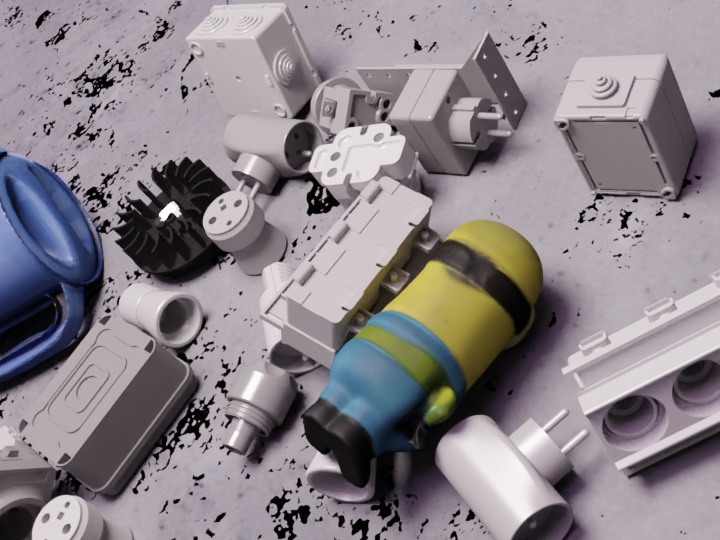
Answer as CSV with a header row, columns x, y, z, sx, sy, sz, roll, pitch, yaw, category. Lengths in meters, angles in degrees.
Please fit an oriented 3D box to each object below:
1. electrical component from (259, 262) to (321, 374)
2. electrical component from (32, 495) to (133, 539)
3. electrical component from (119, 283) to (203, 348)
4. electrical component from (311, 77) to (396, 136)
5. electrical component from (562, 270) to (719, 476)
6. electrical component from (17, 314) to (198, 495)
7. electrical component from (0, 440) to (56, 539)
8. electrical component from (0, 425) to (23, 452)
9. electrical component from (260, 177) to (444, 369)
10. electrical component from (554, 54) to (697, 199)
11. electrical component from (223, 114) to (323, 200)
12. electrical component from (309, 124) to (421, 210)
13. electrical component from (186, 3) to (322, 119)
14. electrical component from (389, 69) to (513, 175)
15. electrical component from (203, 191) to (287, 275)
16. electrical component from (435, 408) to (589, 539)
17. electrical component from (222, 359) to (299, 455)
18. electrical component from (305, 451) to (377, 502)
x,y,z,sx,sy,sz,roll,pitch,yaw,category
-0.050,0.029,0.770,0.043,0.043,0.081,-28,46,13,electrical component
-0.189,0.183,0.734,0.045,0.055,0.045,-18,49,22,electrical component
-0.160,0.033,0.844,0.065,0.044,0.044,16,66,45,electrical component
-0.008,-0.128,0.859,0.055,0.066,0.048,26,112,51,electrical component
0.179,0.049,0.586,0.121,0.078,0.063,-29,23,11,electrical component
-0.185,0.100,0.796,0.078,0.057,0.113,23,71,43,electrical component
-0.256,0.174,0.765,0.056,0.050,0.089,25,103,43,electrical component
-0.281,0.153,0.808,0.064,0.081,0.042,-28,38,-30,electrical component
0.000,0.000,0.719,0.079,0.063,0.121,29,59,16,electrical component
0.170,-0.098,0.685,0.062,0.096,0.061,6,60,36,electrical component
-0.080,-0.089,0.884,0.077,0.043,0.079,14,71,43,electrical component
0.010,-0.068,0.797,0.078,0.057,0.058,-3,55,32,electrical component
-0.091,-0.177,0.923,0.100,0.099,0.048,9,49,38,electrical component
0.074,-0.106,0.778,0.077,0.065,0.047,9,62,38,electrical component
-0.089,-0.029,0.834,0.045,0.055,0.045,-18,48,21,electrical component
0.094,0.111,0.609,0.079,0.044,0.077,-41,44,-1,electrical component
-0.072,0.095,0.734,0.043,0.043,0.062,9,64,38,electrical component
-0.005,0.108,0.681,0.044,0.044,0.065,-6,48,30,electrical component
